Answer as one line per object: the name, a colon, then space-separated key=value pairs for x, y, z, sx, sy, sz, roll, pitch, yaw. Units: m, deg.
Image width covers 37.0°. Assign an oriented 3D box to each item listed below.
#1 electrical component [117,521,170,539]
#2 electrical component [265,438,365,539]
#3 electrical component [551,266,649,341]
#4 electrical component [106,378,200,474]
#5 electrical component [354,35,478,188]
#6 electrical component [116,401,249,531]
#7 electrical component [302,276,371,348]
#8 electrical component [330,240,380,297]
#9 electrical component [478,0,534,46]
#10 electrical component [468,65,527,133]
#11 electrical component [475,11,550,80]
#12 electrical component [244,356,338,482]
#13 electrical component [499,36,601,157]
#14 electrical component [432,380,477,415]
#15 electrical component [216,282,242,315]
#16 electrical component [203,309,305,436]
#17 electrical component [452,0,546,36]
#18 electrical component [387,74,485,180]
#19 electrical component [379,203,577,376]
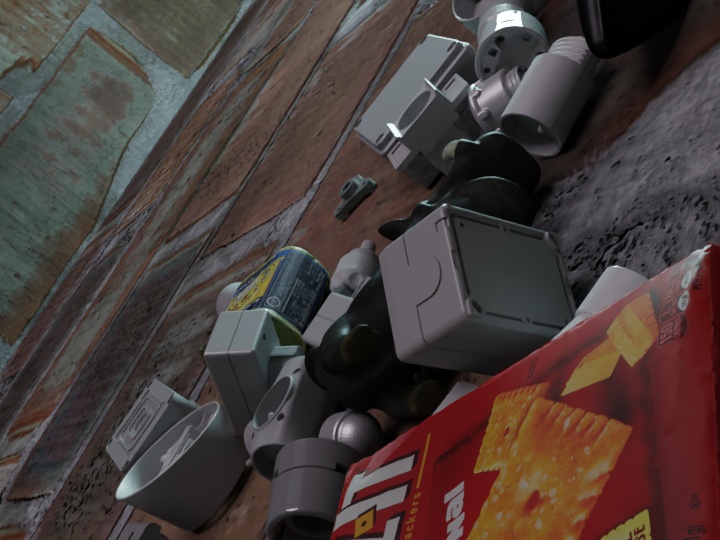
electrical component: x=-0.158 y=0.226 z=0.751 sx=0.056 sy=0.050 sz=0.089 roll=-21 pitch=36 yaw=59
electrical component: x=-0.024 y=0.128 z=0.593 sx=0.055 sy=0.055 sz=0.047 roll=-40 pitch=25 yaw=36
electrical component: x=0.107 y=0.031 z=0.470 sx=0.065 sy=0.044 sz=0.044 roll=-52 pitch=17 yaw=-13
electrical component: x=-0.164 y=0.144 z=0.910 sx=0.078 sy=0.057 sz=0.113 roll=-57 pitch=18 yaw=-10
electrical component: x=0.056 y=-0.132 z=0.878 sx=0.108 sy=0.056 sz=0.108 roll=-52 pitch=18 yaw=5
electrical component: x=-0.129 y=0.144 z=0.808 sx=0.099 sy=0.064 sz=0.099 roll=-46 pitch=19 yaw=21
electrical component: x=0.009 y=0.030 z=0.706 sx=0.076 sy=0.047 sz=0.066 roll=-57 pitch=18 yaw=-7
electrical component: x=0.000 y=0.000 z=0.807 sx=0.035 sy=0.035 sz=0.061 roll=-39 pitch=20 yaw=38
electrical component: x=0.117 y=-0.194 z=0.862 sx=0.045 sy=0.045 sz=0.055 roll=-42 pitch=21 yaw=31
electrical component: x=0.110 y=-0.121 z=0.746 sx=0.062 sy=0.048 sz=0.048 roll=-32 pitch=26 yaw=33
electrical component: x=0.113 y=-0.160 z=0.793 sx=0.055 sy=0.055 sz=0.047 roll=-44 pitch=16 yaw=27
electrical component: x=-0.052 y=0.107 z=0.717 sx=0.079 sy=0.044 sz=0.077 roll=-39 pitch=22 yaw=39
electrical component: x=0.127 y=-0.118 z=0.694 sx=0.081 sy=0.043 sz=0.043 roll=-59 pitch=19 yaw=-19
electrical component: x=0.048 y=0.082 z=0.522 sx=0.046 sy=0.040 sz=0.040 roll=-53 pitch=17 yaw=-15
electrical component: x=-0.103 y=0.034 z=0.985 sx=0.045 sy=0.045 sz=0.055 roll=-57 pitch=19 yaw=-13
electrical component: x=-0.060 y=0.073 z=0.769 sx=0.076 sy=0.083 sz=0.047 roll=-4 pitch=37 yaw=15
electrical component: x=0.129 y=-0.243 z=0.932 sx=0.099 sy=0.064 sz=0.099 roll=-40 pitch=36 yaw=37
electrical component: x=0.060 y=-0.102 z=0.797 sx=0.081 sy=0.064 sz=0.042 roll=-50 pitch=20 yaw=12
electrical component: x=0.062 y=0.015 z=0.535 sx=0.061 sy=0.096 sz=0.061 roll=-37 pitch=53 yaw=42
